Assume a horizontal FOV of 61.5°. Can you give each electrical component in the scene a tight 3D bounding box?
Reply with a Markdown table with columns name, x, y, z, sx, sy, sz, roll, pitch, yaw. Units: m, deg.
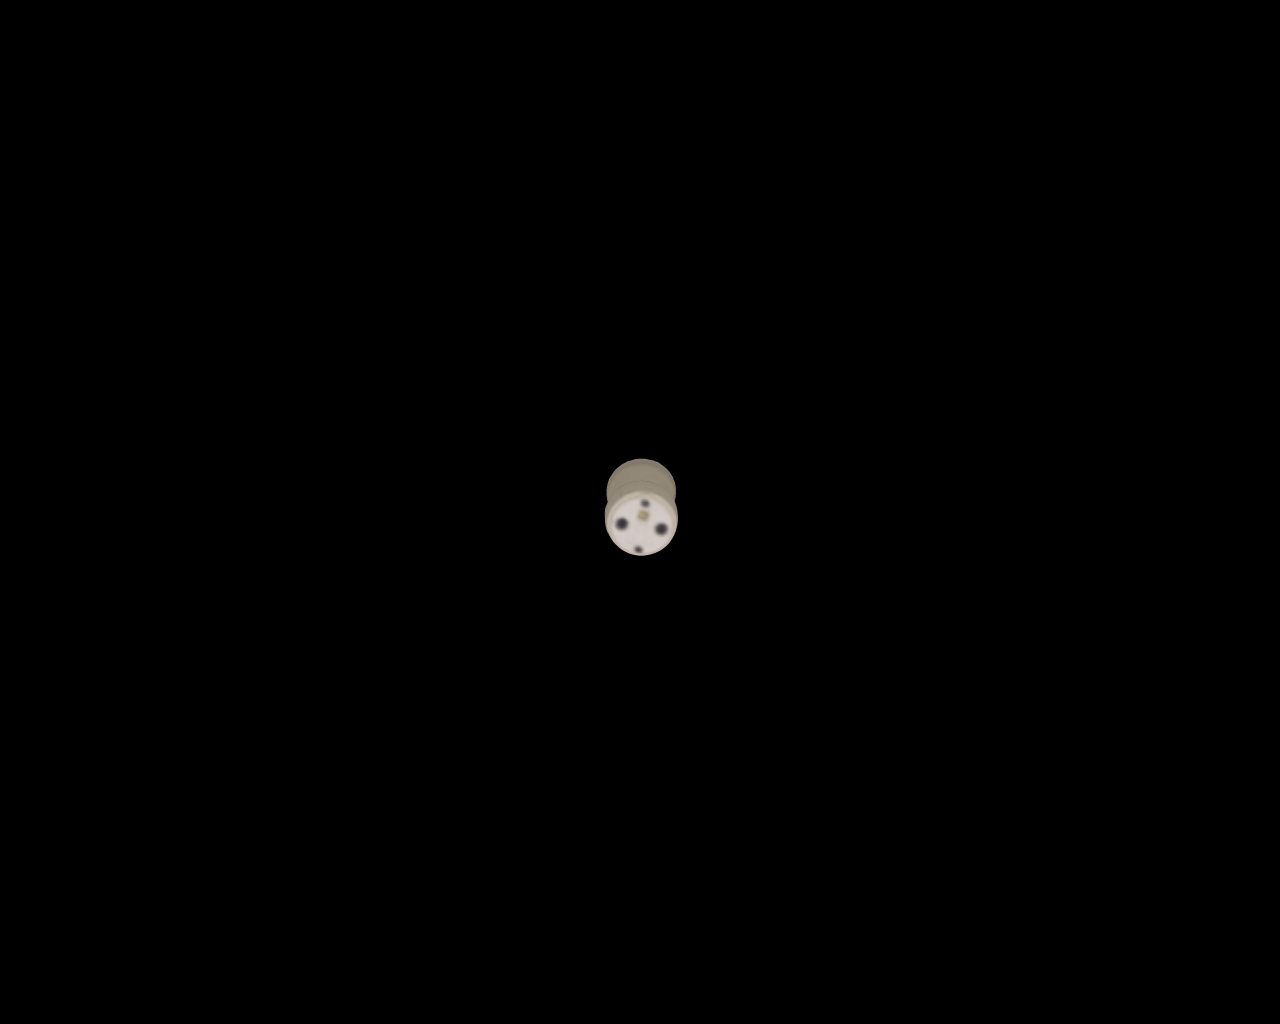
| name | x | y | z | sx | sy | sz | roll | pitch | yaw |
| --- | --- | --- | --- | --- | --- | --- | --- | --- | --- |
| electrical component | 0.001 | -0.003 | 0.650 | 0.045 | 0.044 | 0.055 | 0 | 24 | 0 |
